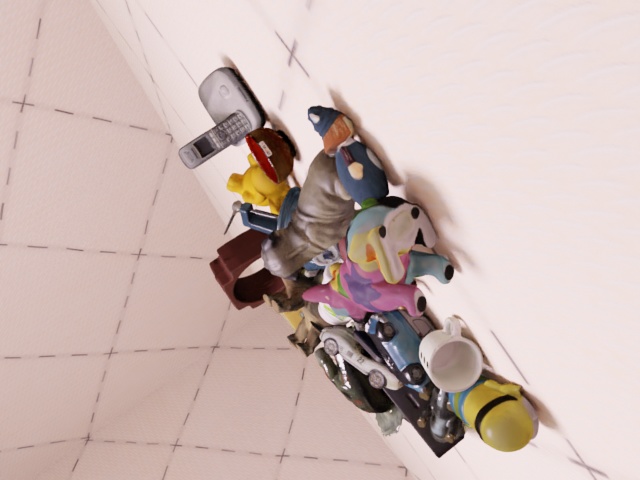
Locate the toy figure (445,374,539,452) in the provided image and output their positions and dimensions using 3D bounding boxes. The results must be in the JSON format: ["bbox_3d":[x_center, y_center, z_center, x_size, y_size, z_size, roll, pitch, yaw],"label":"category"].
[{"bbox_3d":[0.252,0.257,0.817,0.082,0.089,0.180,54,167,-19],"label":"toy figure"}]

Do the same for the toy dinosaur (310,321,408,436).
[{"bbox_3d":[0.104,0.337,1.253,0.192,0.131,0.404,41,178,44],"label":"toy dinosaur"}]

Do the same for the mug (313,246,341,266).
[{"bbox_3d":[-0.002,-0.003,0.963,0.107,0.110,0.080,-94,-3,-58],"label":"mug"}]

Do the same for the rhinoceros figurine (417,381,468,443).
[{"bbox_3d":[0.233,0.307,0.992,0.073,0.112,0.190,14,132,29],"label":"rhinoceros figurine"}]

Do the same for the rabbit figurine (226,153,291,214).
[{"bbox_3d":[-0.119,-0.116,1.167,0.162,0.122,0.173,51,167,-5],"label":"rabbit figurine"}]

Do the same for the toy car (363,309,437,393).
[{"bbox_3d":[0.154,0.177,0.943,0.161,0.103,0.109,59,167,-4],"label":"toy car"}]

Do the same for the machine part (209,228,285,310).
[{"bbox_3d":[-0.145,0.060,1.266,0.087,0.201,0.200,51,168,30],"label":"machine part"}]

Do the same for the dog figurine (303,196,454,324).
[{"bbox_3d":[0.056,0.037,0.746,0.219,0.108,0.191,-8,122,48],"label":"dog figurine"}]

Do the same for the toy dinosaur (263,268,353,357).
[{"bbox_3d":[0.012,0.191,1.300,0.105,0.198,0.470,36,158,54],"label":"toy dinosaur"}]

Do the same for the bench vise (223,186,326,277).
[{"bbox_3d":[-0.065,-0.025,1.098,0.241,0.129,0.223,14,146,14],"label":"bench vise"}]

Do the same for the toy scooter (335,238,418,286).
[{"bbox_3d":[0.100,0.051,0.883,0.183,0.075,0.135,59,168,-27],"label":"toy scooter"}]

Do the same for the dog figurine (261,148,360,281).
[{"bbox_3d":[-0.016,-0.042,0.799,0.121,0.190,0.172,38,158,53],"label":"dog figurine"}]

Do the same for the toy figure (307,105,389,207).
[{"bbox_3d":[0.037,-0.117,0.715,0.154,0.058,0.064,60,162,1],"label":"toy figure"}]

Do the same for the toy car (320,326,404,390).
[{"bbox_3d":[0.088,0.238,1.110,0.202,0.056,0.073,32,-161,24],"label":"toy car"}]

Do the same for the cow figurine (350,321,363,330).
[{"bbox_3d":[0.102,0.179,1.232,0.098,0.068,0.167,55,165,29],"label":"cow figurine"}]

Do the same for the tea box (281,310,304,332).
[{"bbox_3d":[-0.017,0.162,1.402,0.098,0.170,0.068,47,166,28],"label":"tea box"}]

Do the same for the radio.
[{"bbox_3d":[0.212,0.343,1.162,0.230,0.073,0.131,51,-172,19],"label":"radio"}]

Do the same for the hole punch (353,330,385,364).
[{"bbox_3d":[0.148,0.192,1.094,0.115,0.092,0.142,21,-170,-40],"label":"hole punch"}]

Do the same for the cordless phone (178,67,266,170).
[{"bbox_3d":[-0.215,-0.235,1.057,0.146,0.184,0.089,56,173,-6],"label":"cordless phone"}]
